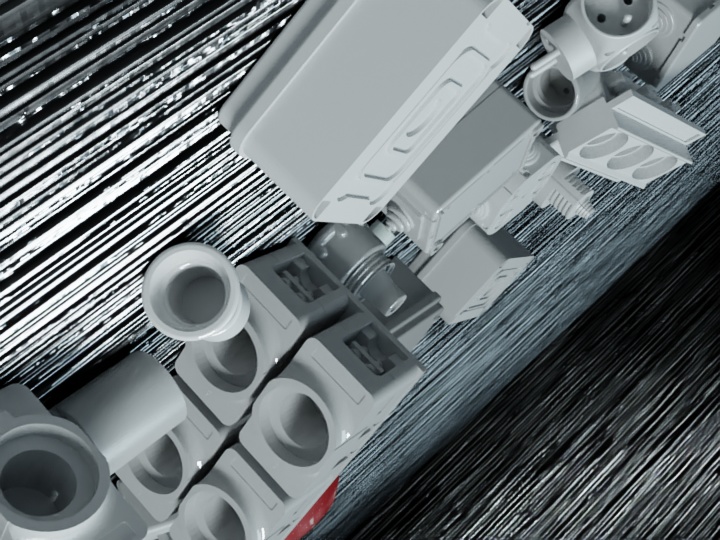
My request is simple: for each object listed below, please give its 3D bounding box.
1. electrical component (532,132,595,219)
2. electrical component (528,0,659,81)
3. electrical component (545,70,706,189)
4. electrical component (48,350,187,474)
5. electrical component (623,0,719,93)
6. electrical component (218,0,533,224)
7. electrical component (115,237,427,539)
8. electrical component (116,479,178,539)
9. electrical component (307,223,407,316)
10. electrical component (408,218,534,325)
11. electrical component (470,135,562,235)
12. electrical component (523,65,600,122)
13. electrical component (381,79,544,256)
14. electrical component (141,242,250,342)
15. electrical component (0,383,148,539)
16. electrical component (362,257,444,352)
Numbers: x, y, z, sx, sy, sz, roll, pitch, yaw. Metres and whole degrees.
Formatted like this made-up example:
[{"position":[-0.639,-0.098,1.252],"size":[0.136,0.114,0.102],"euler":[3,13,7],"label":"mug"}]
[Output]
[{"position":[0.148,-0.070,0.828],"size":[0.043,0.081,0.043],"euler":[-42,166,-13],"label":"electrical component"},{"position":[0.138,-0.142,0.660],"size":[0.079,0.044,0.077],"euler":[-33,174,2],"label":"electrical component"},{"position":[0.190,-0.108,0.794],"size":[0.079,0.063,0.121],"euler":[-30,155,34],"label":"electrical component"},{"position":[-0.129,0.079,0.523],"size":[0.081,0.043,0.043],"euler":[-36,164,-34],"label":"electrical component"},{"position":[0.249,-0.196,0.825],"size":[0.100,0.048,0.099],"euler":[-39,165,-25],"label":"electrical component"},{"position":[0.007,-0.078,0.432],"size":[0.113,0.057,0.078],"euler":[-49,166,14],"label":"electrical component"},{"position":[-0.062,0.088,0.618],"size":[0.060,0.105,0.186],"euler":[-26,156,-54],"label":"electrical component"},{"position":[-0.138,0.175,0.735],"size":[0.063,0.078,0.121],"euler":[-13,153,-25],"label":"electrical component"},{"position":[0.000,0.000,0.634],"size":[0.048,0.062,0.048],"euler":[-42,166,-13],"label":"electrical component"},{"position":[0.093,-0.003,0.916],"size":[0.078,0.057,0.113],"euler":[-49,165,16],"label":"electrical component"},{"position":[0.096,-0.068,0.744],"size":[0.080,0.051,0.080],"euler":[-42,166,-13],"label":"electrical component"},{"position":[0.137,-0.126,0.723],"size":[0.046,0.040,0.040],"euler":[-38,166,-48],"label":"electrical component"},{"position":[0.043,-0.059,0.589],"size":[0.096,0.061,0.061],"euler":[-41,166,-15],"label":"electrical component"},{"position":[-0.073,0.014,0.507],"size":[0.044,0.044,0.065],"euler":[-44,171,-4],"label":"electrical component"},{"position":[-0.139,0.099,0.452],"size":[0.050,0.089,0.055],"euler":[-31,161,-46],"label":"electrical component"},{"position":[-0.006,0.058,0.801],"size":[0.109,0.056,0.108],"euler":[-30,160,-48],"label":"electrical component"}]
